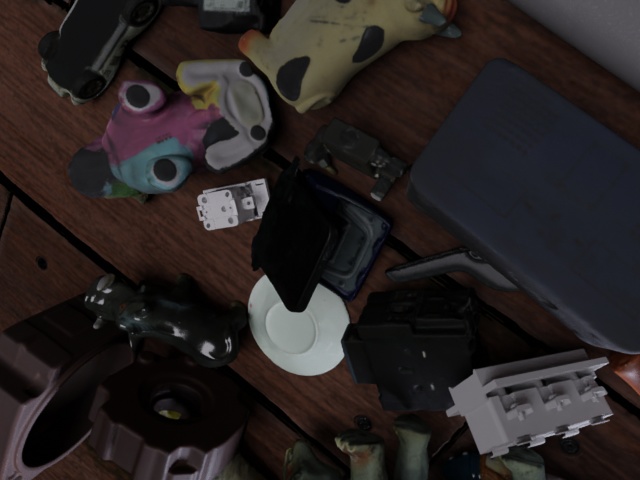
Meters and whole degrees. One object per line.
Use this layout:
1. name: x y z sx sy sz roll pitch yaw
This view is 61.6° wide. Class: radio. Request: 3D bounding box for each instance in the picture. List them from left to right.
1. radio: 0.188 -0.024 0.430 0.230 0.073 0.131 40 90 11

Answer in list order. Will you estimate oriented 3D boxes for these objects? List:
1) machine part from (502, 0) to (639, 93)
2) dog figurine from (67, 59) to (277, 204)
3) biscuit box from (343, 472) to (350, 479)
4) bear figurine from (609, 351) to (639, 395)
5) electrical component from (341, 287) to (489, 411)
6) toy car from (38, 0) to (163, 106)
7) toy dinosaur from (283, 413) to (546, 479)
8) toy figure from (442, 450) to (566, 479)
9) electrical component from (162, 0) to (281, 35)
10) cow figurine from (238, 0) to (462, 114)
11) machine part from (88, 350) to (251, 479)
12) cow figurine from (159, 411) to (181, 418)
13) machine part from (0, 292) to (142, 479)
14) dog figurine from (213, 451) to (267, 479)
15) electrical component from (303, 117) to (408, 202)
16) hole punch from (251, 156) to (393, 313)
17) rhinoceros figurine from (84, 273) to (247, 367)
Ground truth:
1. machine part: 0.227 -0.168 0.400 0.243 0.079 0.079 39 115 9
2. dog figurine: -0.166 -0.102 0.581 0.219 0.191 0.108 -9 105 60
3. biscuit box: 0.094 0.350 0.597 0.059 0.063 0.202 -40 85 27
4. bear figurine: 0.299 0.144 0.382 0.120 0.196 0.132 -38 86 30
5. electrical component: 0.092 0.109 0.525 0.134 0.058 0.114 -7 116 25
6. toy car: -0.245 -0.237 0.600 0.202 0.056 0.073 -41 92 28
7. toy dinosaur: 0.118 0.273 0.464 0.405 0.131 0.192 12 97 24
8. toy figure: 0.198 0.247 0.527 0.155 0.064 0.058 20 75 22
9. electrical component: -0.096 -0.243 0.536 0.119 0.048 0.074 8 106 22
10. cow figurine: 0.035 -0.191 0.474 0.195 0.085 0.127 -39 80 24
11. machine part: -0.168 0.198 0.615 0.179 0.179 0.056 26 110 16
12. cow figurine: -0.230 0.251 0.713 0.098 0.068 0.167 -25 92 33
13. machine part: -0.320 0.178 0.655 0.087 0.201 0.201 32 113 10
14. dog figurine: -0.112 0.339 0.676 0.191 0.121 0.172 44 126 27
15. electrical component: 0.034 -0.076 0.515 0.102 0.078 0.045 31 93 10
16. hole punch: -0.001 -0.002 0.544 0.116 0.092 0.142 51 131 38
17. rhinoceros figurine: -0.179 0.094 0.624 0.190 0.112 0.073 22 113 9
